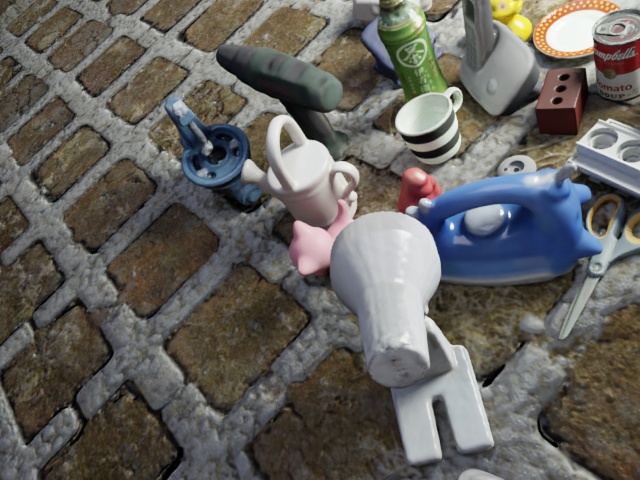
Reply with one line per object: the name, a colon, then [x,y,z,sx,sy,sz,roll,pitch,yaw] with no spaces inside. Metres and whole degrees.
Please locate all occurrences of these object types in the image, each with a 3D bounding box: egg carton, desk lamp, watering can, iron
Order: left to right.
watering can: [-0.033,-0.095,0.833,0.172,0.195,0.101,-21,49,14]
egg carton: [0.136,-0.454,1.089,0.149,0.070,0.107,22,69,38]
desk lamp: [0.094,0.102,0.603,0.117,0.214,0.203,-21,49,14]
iron: [0.191,-0.023,0.691,0.257,0.142,0.118,-11,53,22]

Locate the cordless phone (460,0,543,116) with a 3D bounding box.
cordless phone: [0.246,-0.284,0.823,0.094,0.186,0.147,-31,48,6]

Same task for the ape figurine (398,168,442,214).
ape figurine: [0.137,-0.061,0.783,0.075,0.092,0.078,11,63,34]

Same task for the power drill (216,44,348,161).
power drill: [-0.046,-0.219,0.921,0.228,0.209,0.076,21,69,38]

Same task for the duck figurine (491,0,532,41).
duck figurine: [0.284,-0.364,0.928,0.104,0.086,0.077,14,65,36]

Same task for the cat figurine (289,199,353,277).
cat figurine: [0.007,0.003,0.791,0.067,0.118,0.128,24,71,39]

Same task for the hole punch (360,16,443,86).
hole punch: [0.141,-0.338,0.986,0.108,0.091,0.100,-39,47,-2]

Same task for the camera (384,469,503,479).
camera: [0.114,0.272,0.544,0.136,0.101,0.143,28,73,40]

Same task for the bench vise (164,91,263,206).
bench vise: [-0.209,-0.160,0.961,0.206,0.220,0.121,18,67,37]
